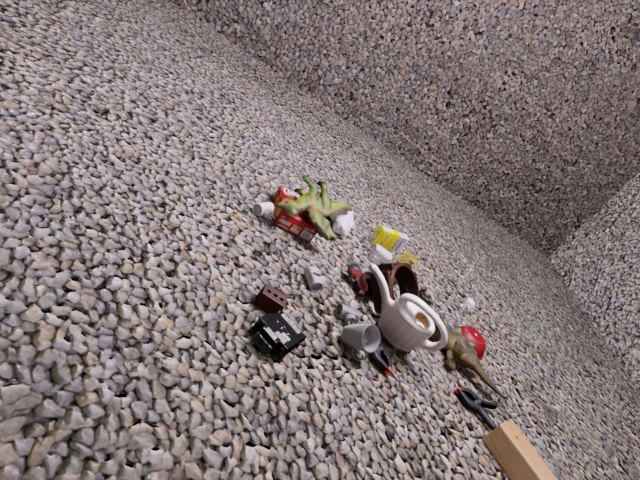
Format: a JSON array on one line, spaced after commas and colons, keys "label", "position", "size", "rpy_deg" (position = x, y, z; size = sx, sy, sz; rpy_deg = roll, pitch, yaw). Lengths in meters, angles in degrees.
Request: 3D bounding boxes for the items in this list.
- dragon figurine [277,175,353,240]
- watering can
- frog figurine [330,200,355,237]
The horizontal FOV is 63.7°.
[{"label": "dragon figurine", "position": [0.006, -0.098, 1.941], "size": [0.407, 0.120, 0.248], "rpy_deg": [20, 47, -37]}, {"label": "watering can", "position": [0.255, 0.242, 1.687], "size": [0.349, 0.219, 0.106], "rpy_deg": [43, 42, 9]}, {"label": "frog figurine", "position": [0.089, -0.093, 2.152], "size": [0.135, 0.122, 0.162], "rpy_deg": [49, 7, -25]}]
